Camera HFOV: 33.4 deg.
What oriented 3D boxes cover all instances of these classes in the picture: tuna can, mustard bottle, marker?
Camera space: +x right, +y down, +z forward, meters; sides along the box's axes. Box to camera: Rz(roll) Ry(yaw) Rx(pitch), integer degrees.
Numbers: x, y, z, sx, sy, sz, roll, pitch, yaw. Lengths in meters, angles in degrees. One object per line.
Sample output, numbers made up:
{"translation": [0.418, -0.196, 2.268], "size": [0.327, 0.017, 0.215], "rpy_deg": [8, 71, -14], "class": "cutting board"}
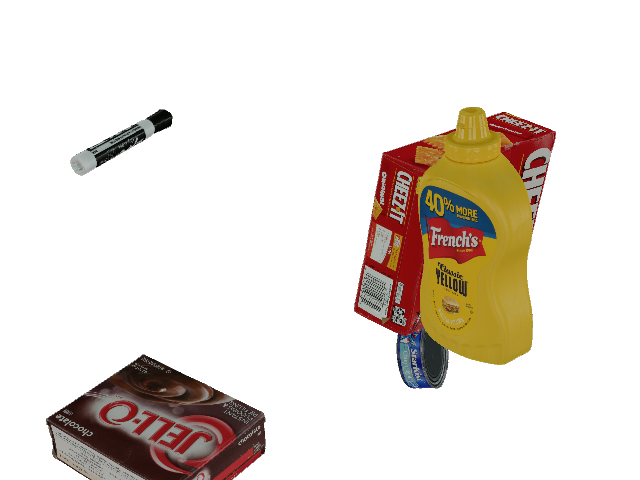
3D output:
{"translation": [0.119, 0.129, 1.238], "size": [0.034, 0.086, 0.086], "rpy_deg": [-5, -2, 26], "class": "tuna can"}
{"translation": [0.115, -0.007, 0.804], "size": [0.058, 0.192, 0.096], "rpy_deg": [-21, 30, -32], "class": "mustard bottle"}
{"translation": [-0.182, -0.093, 0.993], "size": [0.020, 0.020, 0.120], "rpy_deg": [0, 27, 41], "class": "marker"}

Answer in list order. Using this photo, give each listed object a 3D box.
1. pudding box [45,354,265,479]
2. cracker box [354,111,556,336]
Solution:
{"translation": [-0.106, 0.127, 0.691], "size": [0.114, 0.039, 0.089], "rpy_deg": [18, 33, 32], "class": "pudding box"}
{"translation": [0.132, -0.020, 1.016], "size": [0.072, 0.164, 0.213], "rpy_deg": [27, 31, 33], "class": "cracker box"}
